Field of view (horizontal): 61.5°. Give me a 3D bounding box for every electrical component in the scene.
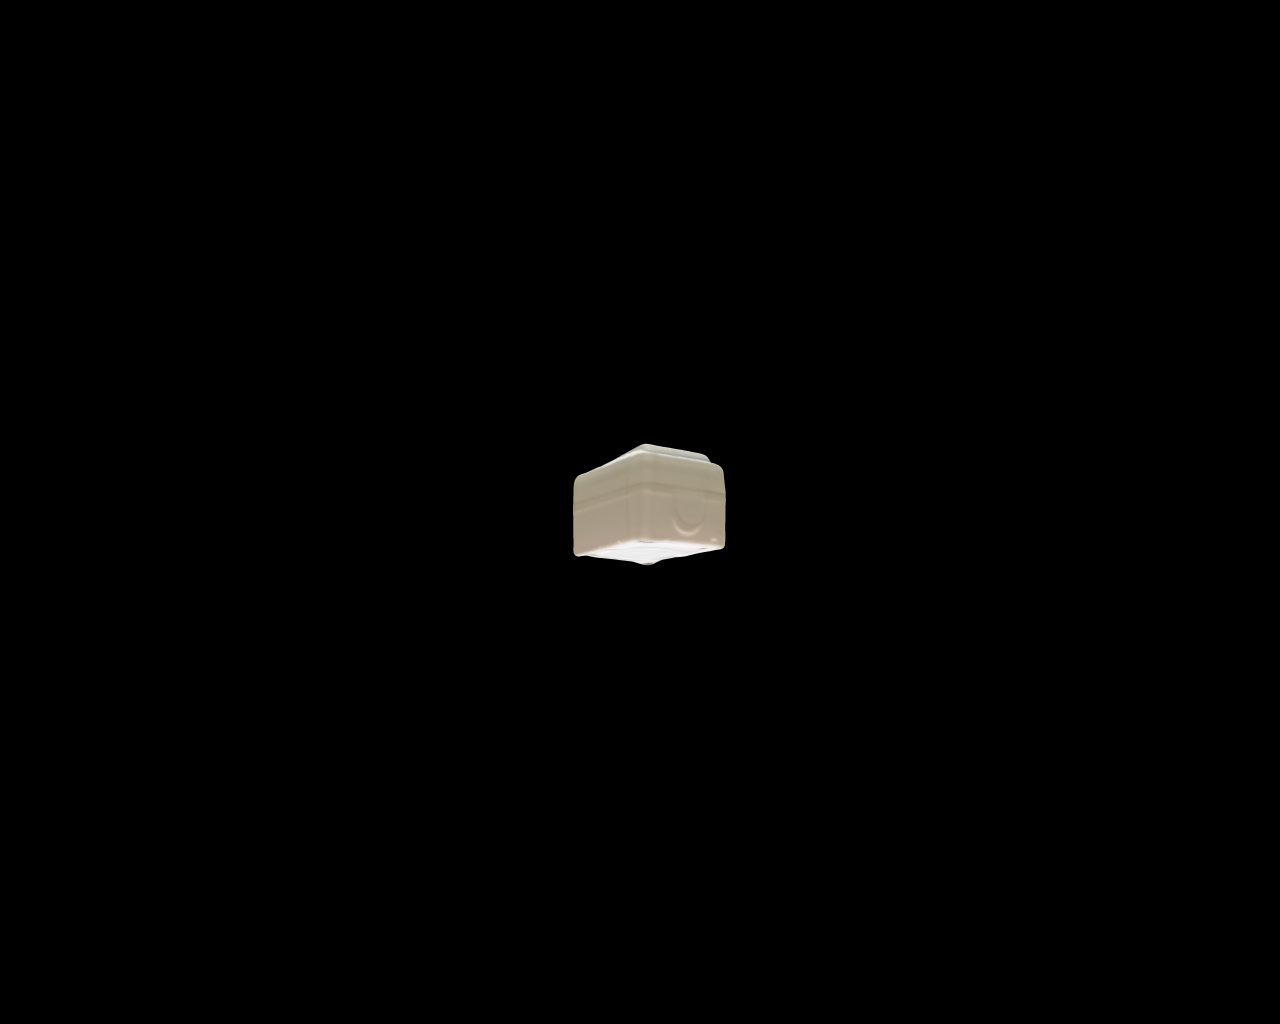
[{"bbox_3d":[0.001,-0.003,0.650,0.062,0.061,0.096,8,-14,-35],"label":"electrical component"}]
